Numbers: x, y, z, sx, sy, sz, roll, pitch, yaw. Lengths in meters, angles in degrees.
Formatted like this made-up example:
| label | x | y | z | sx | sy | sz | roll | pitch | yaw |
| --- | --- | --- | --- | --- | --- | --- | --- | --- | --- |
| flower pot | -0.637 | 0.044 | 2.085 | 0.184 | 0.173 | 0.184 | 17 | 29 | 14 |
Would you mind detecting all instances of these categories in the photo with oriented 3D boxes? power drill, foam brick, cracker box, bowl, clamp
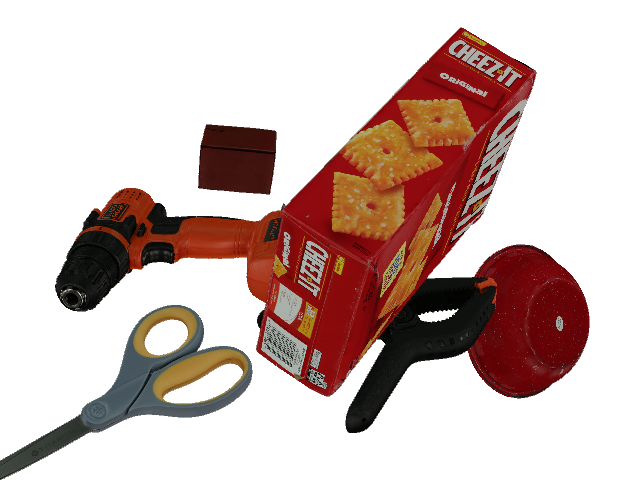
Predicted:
| label | x | y | z | sx | sy | sz | roll | pitch | yaw |
| --- | --- | --- | --- | --- | --- | --- | --- | --- | --- |
| power drill | -0.119 | 0.012 | 0.923 | 0.187 | 0.057 | 0.184 | 7 | 29 | 5 |
| foam brick | -0.086 | -0.085 | 1.116 | 0.078 | 0.051 | 0.053 | 5 | 31 | -2 |
| cracker box | 0.052 | -0.017 | 0.723 | 0.072 | 0.213 | 0.164 | 33 | -35 | 15 |
| bowl | 0.225 | 0.084 | 1.098 | 0.161 | 0.162 | 0.055 | 0 | -1 | -34 |
| clamp | 0.069 | 0.084 | 0.916 | 0.209 | 0.036 | 0.165 | -15 | 37 | -17 |

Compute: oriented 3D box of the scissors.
| label | x | y | z | sx | sy | sz | roll | pitch | yaw |
| --- | --- | --- | --- | --- | --- | --- | --- | --- | --- |
| scissors | -0.145 | 0.097 | 0.701 | 0.201 | 0.096 | 0.016 | -14 | -38 | -20 |
